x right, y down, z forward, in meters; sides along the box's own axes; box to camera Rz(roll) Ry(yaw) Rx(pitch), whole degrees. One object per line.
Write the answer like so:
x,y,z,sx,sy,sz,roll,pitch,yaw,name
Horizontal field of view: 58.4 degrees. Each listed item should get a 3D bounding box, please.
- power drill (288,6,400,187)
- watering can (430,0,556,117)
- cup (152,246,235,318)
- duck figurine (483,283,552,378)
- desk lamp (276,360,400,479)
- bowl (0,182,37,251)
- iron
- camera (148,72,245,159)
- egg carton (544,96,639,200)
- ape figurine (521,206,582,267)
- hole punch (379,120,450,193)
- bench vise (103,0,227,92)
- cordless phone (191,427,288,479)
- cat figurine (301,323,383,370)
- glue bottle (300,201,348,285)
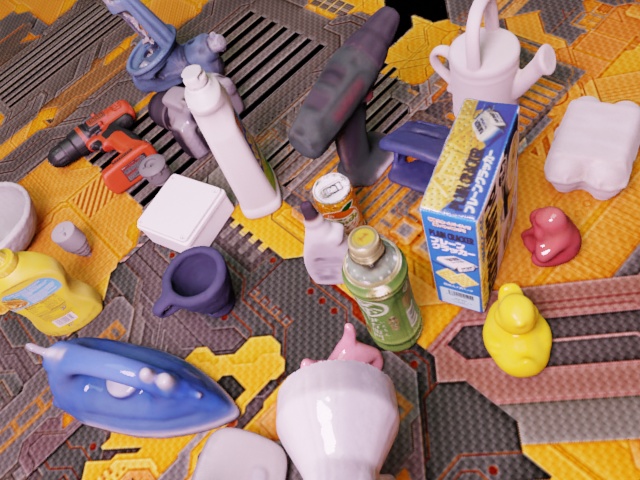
0.053,-0.184,0.820,0.075,0.209,0.230,28,70,30,power drill
0.242,-0.259,0.818,0.172,0.194,0.101,-3,58,16,watering can
-0.166,0.077,0.791,0.118,0.095,0.091,-43,56,-12,cup
0.227,0.099,0.658,0.077,0.086,0.104,-10,56,11,duck figurine
0.035,0.243,0.547,0.118,0.214,0.203,-14,55,9,desk lamp
-0.552,-0.014,0.984,0.167,0.075,0.167,-8,56,13,bowl
-0.238,0.175,0.721,0.257,0.142,0.119,5,60,20,iron
-0.232,-0.237,1.011,0.136,0.101,0.143,24,68,29,camera
0.368,-0.127,0.770,0.107,0.069,0.150,15,64,26,egg carton
0.284,-0.011,0.708,0.076,0.092,0.078,16,65,26,ape figurine
0.150,-0.133,0.830,0.108,0.091,0.101,22,67,28,hole punch
-0.281,-0.372,1.040,0.207,0.220,0.121,-18,55,6,bench vise
-0.110,0.264,0.597,0.094,0.185,0.147,1,59,18,cordless phone
0.014,0.157,0.669,0.067,0.118,0.128,20,66,28,cat figurine
0.007,0.003,0.736,0.078,0.173,0.037,-3,57,16,glue bottle
